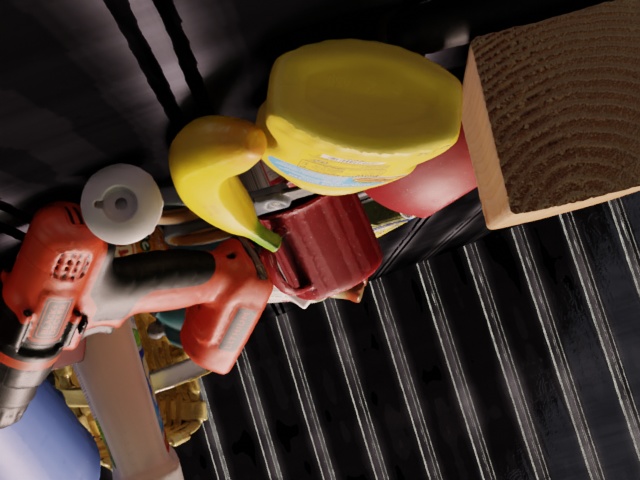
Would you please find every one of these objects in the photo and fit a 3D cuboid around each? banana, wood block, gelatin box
[{"bbox_3d":[-0.057,-0.039,0.629,0.069,0.037,0.198,16,167,5],"label":"banana"},{"bbox_3d":[0.134,-0.062,0.608,0.090,0.091,0.206,-14,177,6],"label":"wood block"},{"bbox_3d":[-0.010,-0.054,0.771,0.073,0.030,0.089,-14,172,-46],"label":"gelatin box"}]

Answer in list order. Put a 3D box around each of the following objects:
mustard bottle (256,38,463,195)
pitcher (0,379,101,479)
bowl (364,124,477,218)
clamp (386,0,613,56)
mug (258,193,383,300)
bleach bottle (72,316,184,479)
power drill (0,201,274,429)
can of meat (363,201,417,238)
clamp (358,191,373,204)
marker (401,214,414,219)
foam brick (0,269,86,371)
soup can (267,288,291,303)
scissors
[{"bbox_3d":[0.012,-0.060,0.605,0.096,0.058,0.192,6,174,-7],"label":"mustard bottle"},{"bbox_3d":[-0.286,0.168,0.918,0.145,0.149,0.243,-31,147,-14],"label":"pitcher"},{"bbox_3d":[0.101,-0.063,0.798,0.162,0.055,0.162,-33,179,-1],"label":"bowl"},{"bbox_3d":[0.153,-0.135,0.572,0.210,0.036,0.164,-19,176,20],"label":"clamp"},{"bbox_3d":[-0.006,0.001,0.858,0.093,0.081,0.117,-12,-159,38],"label":"mug"},{"bbox_3d":[-0.162,0.133,0.875,0.068,0.251,0.103,-19,174,-11],"label":"bleach bottle"},{"bbox_3d":[-0.137,0.058,0.740,0.187,0.057,0.185,2,130,-40],"label":"power drill"},{"bbox_3d":[0.040,-0.027,1.060,0.101,0.057,0.084,-15,170,-45],"label":"can of meat"},{"bbox_3d":[0.010,-0.039,0.943,0.172,0.039,0.120,-22,-179,28],"label":"clamp"},{"bbox_3d":[0.117,-0.057,1.062,0.020,0.020,0.120,-27,-171,48],"label":"marker"},{"bbox_3d":[-0.220,0.060,0.806,0.078,0.051,0.052,26,-155,34],"label":"foam brick"},{"bbox_3d":[-0.071,0.030,1.025,0.102,0.068,0.068,-6,175,6],"label":"soup can"},{"bbox_3d":[-0.049,-0.032,0.727,0.202,0.016,0.096,-21,154,40],"label":"scissors"}]
